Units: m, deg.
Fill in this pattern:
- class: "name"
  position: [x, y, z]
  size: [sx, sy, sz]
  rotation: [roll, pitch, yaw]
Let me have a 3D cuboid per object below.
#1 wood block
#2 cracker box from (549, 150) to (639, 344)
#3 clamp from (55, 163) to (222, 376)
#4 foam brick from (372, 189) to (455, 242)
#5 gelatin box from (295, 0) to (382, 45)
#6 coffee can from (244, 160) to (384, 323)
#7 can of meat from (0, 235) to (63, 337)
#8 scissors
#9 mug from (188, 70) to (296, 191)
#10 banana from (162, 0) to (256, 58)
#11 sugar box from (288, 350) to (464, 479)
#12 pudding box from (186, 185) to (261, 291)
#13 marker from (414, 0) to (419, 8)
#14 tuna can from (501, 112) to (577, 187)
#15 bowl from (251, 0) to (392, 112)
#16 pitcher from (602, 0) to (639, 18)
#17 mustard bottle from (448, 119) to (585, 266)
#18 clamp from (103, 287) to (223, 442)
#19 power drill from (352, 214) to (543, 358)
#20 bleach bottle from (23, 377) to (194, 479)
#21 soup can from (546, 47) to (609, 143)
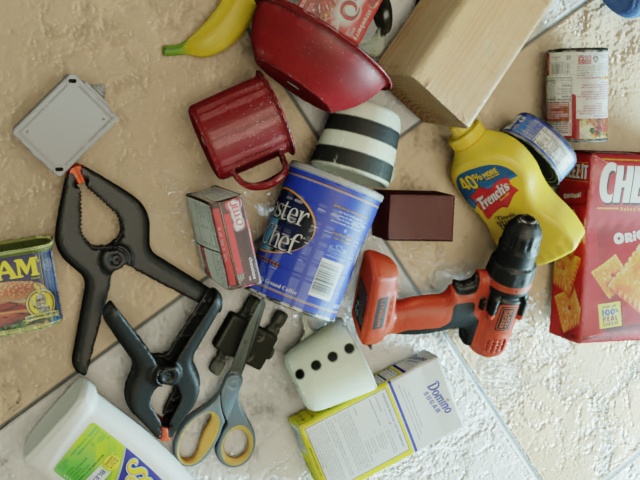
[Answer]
- class: "wood block"
  position: [0.158, -0.227, 1.106]
  size: [0.090, 0.090, 0.206]
  rotation: [38, 82, -28]
- class: "cracker box"
  position: [0.353, 0.007, 1.217]
  size: [0.164, 0.072, 0.214]
  rotation: [0, 98, -21]
- class: "clamp"
  position: [-0.214, 0.026, 1.073]
  size: [0.164, 0.036, 0.210]
  rotation: [-32, 109, -11]
- class: "foam brick"
  position: [0.100, -0.026, 1.150]
  size: [0.078, 0.053, 0.051]
  rotation: [1, 98, -16]
- class: "gelatin box"
  position: [0.026, -0.248, 1.052]
  size: [0.073, 0.030, 0.089]
  rotation: [28, 93, -12]
- class: "coffee can"
  position: [-0.007, 0.001, 1.095]
  size: [0.102, 0.103, 0.140]
  rotation: [21, 91, -18]
- class: "can of meat"
  position: [-0.305, 0.046, 1.039]
  size: [0.102, 0.057, 0.084]
  rotation: [-9, 103, -15]
- class: "scissors"
  position: [-0.080, 0.163, 1.127]
  size: [0.096, 0.016, 0.202]
  rotation: [32, 99, -25]
- class: "mug"
  position: [-0.075, -0.101, 1.064]
  size: [0.081, 0.093, 0.117]
  rotation: [-24, 76, -7]
- class: "banana"
  position: [-0.086, -0.261, 1.070]
  size: [0.069, 0.037, 0.198]
  rotation: [25, 90, -20]
- class: "sugar box"
  position: [0.063, 0.201, 1.177]
  size: [0.176, 0.048, 0.093]
  rotation: [-25, 104, -16]
- class: "pudding box"
  position: [-0.097, -0.004, 1.063]
  size: [0.039, 0.114, 0.090]
  rotation: [-15, 102, -19]
- class: "marker"
  position: [0.099, -0.216, 1.141]
  size: [0.020, 0.020, 0.121]
  rotation: [16, 93, -18]
- class: "tuna can"
  position: [0.237, -0.099, 1.164]
  size: [0.033, 0.086, 0.086]
  rotation: [-47, 107, -8]
- class: "bowl"
  position: [-0.011, -0.172, 1.040]
  size: [0.162, 0.162, 0.055]
  rotation: [34, 88, -18]
- class: "pitcher"
  position: [0.423, -0.330, 1.161]
  size: [0.242, 0.149, 0.145]
  rotation: [-28, 116, -8]
- class: "mustard bottle"
  position: [0.197, -0.060, 1.153]
  size: [0.191, 0.096, 0.058]
  rotation: [52, 53, -16]
- class: "clamp"
  position: [-0.168, 0.126, 1.080]
  size: [0.120, 0.039, 0.171]
  rotation: [5, 109, -21]
- class: "power drill"
  position: [0.136, 0.050, 1.139]
  size: [0.187, 0.057, 0.184]
  rotation: [1, 125, -13]
- class: "bleach bottle"
  position: [-0.177, 0.254, 1.102]
  size: [0.250, 0.068, 0.102]
  rotation: [40, 94, -19]
- class: "soup can"
  position: [0.284, -0.160, 1.178]
  size: [0.068, 0.069, 0.102]
  rotation: [-4, 98, -16]
